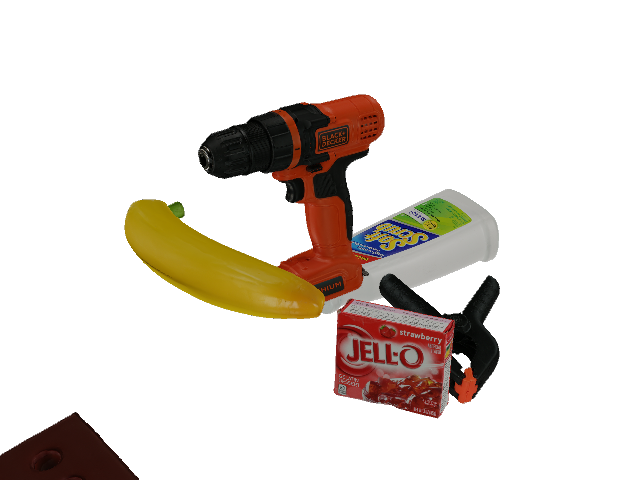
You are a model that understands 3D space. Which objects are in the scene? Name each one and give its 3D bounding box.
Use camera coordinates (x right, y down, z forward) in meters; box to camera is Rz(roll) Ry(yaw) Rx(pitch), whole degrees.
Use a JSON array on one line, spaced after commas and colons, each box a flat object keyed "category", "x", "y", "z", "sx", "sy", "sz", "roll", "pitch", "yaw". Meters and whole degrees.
[{"category": "foam brick", "x": -0.111, "y": 0.130, "z": 0.493, "sx": 0.052, "sy": 0.051, "sz": 0.078, "roll": -29, "pitch": 43, "yaw": -29}, {"category": "power drill", "x": -0.023, "y": -0.030, "z": 0.955, "sx": 0.184, "sy": 0.188, "sz": 0.057, "roll": -17, "pitch": 33, "yaw": -30}, {"category": "clamp", "x": 0.133, "y": 0.084, "z": 1.013, "sx": 0.120, "sy": 0.039, "sz": 0.171, "roll": -9, "pitch": 39, "yaw": -9}, {"category": "gelatin box", "x": 0.055, "y": 0.090, "z": 0.820, "sx": 0.089, "sy": 0.073, "sz": 0.030, "roll": 11, "pitch": 23, "yaw": 20}, {"category": "bleach bottle", "x": 0.073, "y": 0.024, "z": 1.200, "sx": 0.250, "sy": 0.068, "sz": 0.103, "roll": -24, "pitch": 40, "yaw": -24}, {"category": "banana", "x": -0.077, "y": 0.007, "z": 0.685, "sx": 0.069, "sy": 0.037, "sz": 0.198, "roll": -15, "pitch": 29, "yaw": -30}]
